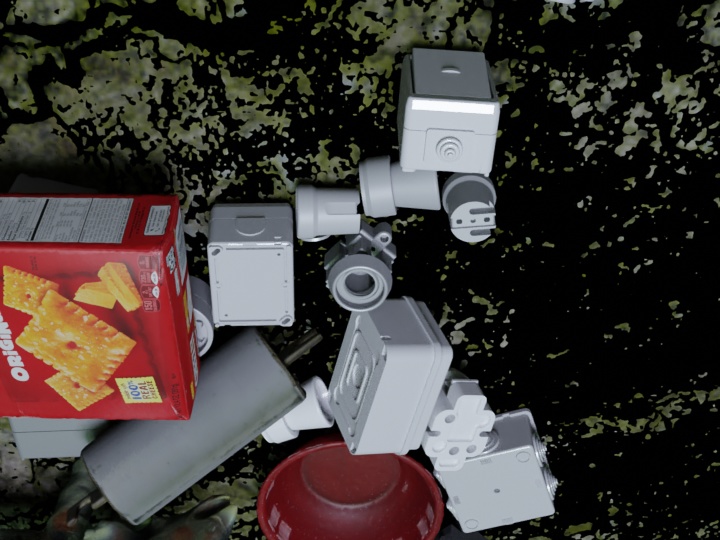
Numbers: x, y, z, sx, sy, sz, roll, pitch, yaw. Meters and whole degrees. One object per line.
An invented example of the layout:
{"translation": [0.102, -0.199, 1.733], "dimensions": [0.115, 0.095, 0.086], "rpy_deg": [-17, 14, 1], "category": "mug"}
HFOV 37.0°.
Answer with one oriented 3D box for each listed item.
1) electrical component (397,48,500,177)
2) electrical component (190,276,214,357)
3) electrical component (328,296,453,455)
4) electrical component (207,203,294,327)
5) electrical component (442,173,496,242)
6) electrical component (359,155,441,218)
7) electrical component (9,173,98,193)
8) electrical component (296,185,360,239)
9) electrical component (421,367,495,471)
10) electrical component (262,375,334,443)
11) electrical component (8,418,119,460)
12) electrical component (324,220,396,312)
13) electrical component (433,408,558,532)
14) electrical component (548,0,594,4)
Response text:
{"translation": [0.059, -0.107, 0.729], "dimensions": [0.062, 0.096, 0.061], "rpy_deg": [3, 122, -2], "category": "electrical component"}
{"translation": [-0.141, 0.036, 0.850], "dimensions": [0.055, 0.047, 0.055], "rpy_deg": [0, 122, 0], "category": "electrical component"}
{"translation": [0.023, 0.084, 0.858], "dimensions": [0.057, 0.078, 0.113], "rpy_deg": [1, 125, -24], "category": "electrical component"}
{"translation": [-0.082, -0.001, 0.822], "dimensions": [0.062, 0.061, 0.096], "rpy_deg": [-1, 130, -3], "category": "electrical component"}
{"translation": [0.082, -0.047, 0.797], "dimensions": [0.040, 0.046, 0.040], "rpy_deg": [0, 122, 0], "category": "electrical component"}
{"translation": [0.029, -0.063, 0.788], "dimensions": [0.055, 0.045, 0.045], "rpy_deg": [-7, 122, 5], "category": "electrical component"}
{"translation": [-0.238, -0.013, 0.810], "dimensions": [0.062, 0.061, 0.096], "rpy_deg": [12, 122, -8], "category": "electrical component"}
{"translation": [-0.024, -0.044, 0.804], "dimensions": [0.046, 0.040, 0.040], "rpy_deg": [-1, 123, -6], "category": "electrical component"}
{"translation": [0.073, 0.117, 0.888], "dimensions": [0.058, 0.057, 0.078], "rpy_deg": [4, 120, -20], "category": "electrical component"}
{"translation": [-0.055, 0.118, 0.903], "dimensions": [0.055, 0.045, 0.045], "rpy_deg": [-19, 120, 12], "category": "electrical component"}
{"translation": [-0.234, 0.113, 0.890], "dimensions": [0.096, 0.061, 0.061], "rpy_deg": [-2, 122, 2], "category": "electrical component"}
{"translation": [0.000, 0.000, 0.821], "dimensions": [0.048, 0.055, 0.066], "rpy_deg": [38, 115, -21], "category": "electrical component"}
{"translation": [0.118, 0.177, 0.937], "dimensions": [0.100, 0.048, 0.099], "rpy_deg": [-15, 120, 12], "category": "electrical component"}
{"translation": [0.121, -0.210, 0.688], "dimensions": [0.078, 0.058, 0.057], "rpy_deg": [10, 125, -6], "category": "electrical component"}
